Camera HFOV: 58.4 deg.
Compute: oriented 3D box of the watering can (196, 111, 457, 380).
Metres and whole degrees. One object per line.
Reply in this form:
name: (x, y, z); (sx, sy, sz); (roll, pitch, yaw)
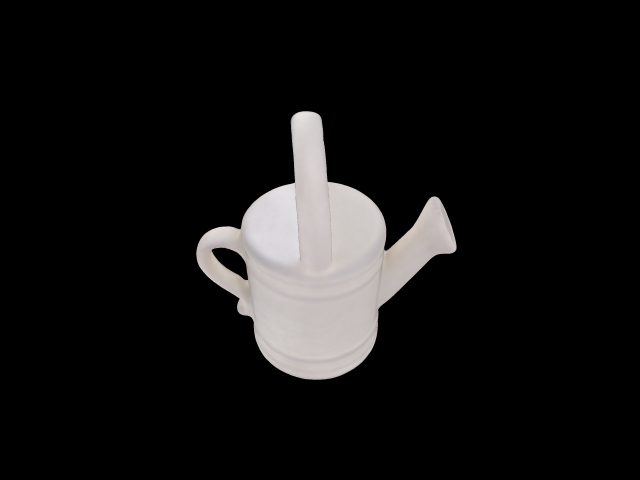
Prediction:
watering can: (0.004, 0.000, 0.402); (0.173, 0.194, 0.100); (-16, 46, -16)
